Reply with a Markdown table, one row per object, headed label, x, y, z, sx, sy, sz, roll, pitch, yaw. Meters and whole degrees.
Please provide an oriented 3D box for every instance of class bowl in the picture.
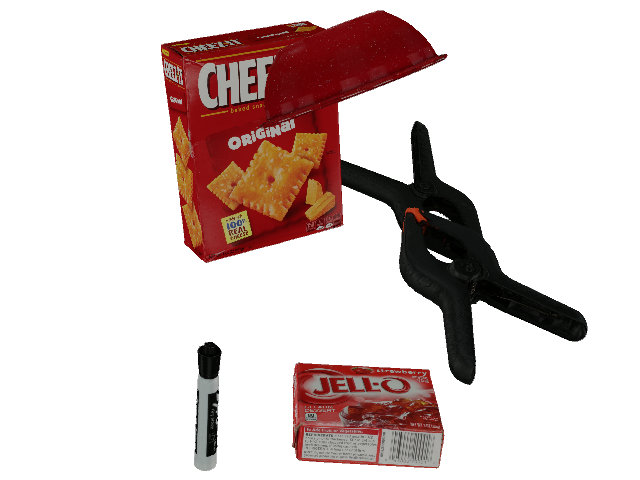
| label | x | y | z | sx | sy | sz | roll | pitch | yaw |
| --- | --- | --- | --- | --- | --- | --- | --- | --- | --- |
| bowl | 0.017 | -0.144 | 0.861 | 0.162 | 0.055 | 0.162 | -21 | 8 | 3 |

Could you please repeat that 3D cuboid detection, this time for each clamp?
| label | x | y | z | sx | sy | sz | roll | pitch | yaw |
| --- | --- | --- | --- | --- | --- | --- | --- | --- | --- |
| clamp | 0.099 | -0.049 | 1.189 | 0.164 | 0.210 | 0.036 | -15 | -37 | -28 |
| clamp | 0.125 | 0.035 | 0.833 | 0.120 | 0.039 | 0.171 | -6 | 46 | -24 |

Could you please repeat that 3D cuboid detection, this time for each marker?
| label | x | y | z | sx | sy | sz | roll | pitch | yaw |
| --- | --- | --- | --- | --- | --- | --- | --- | --- | --- |
| marker | -0.092 | 0.135 | 0.868 | 0.020 | 0.121 | 0.020 | 4 | 28 | -2 |

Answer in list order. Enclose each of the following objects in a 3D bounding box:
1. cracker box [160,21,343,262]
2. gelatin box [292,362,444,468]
| label | x | y | z | sx | sy | sz | roll | pitch | yaw |
| --- | --- | --- | --- | --- | --- | --- | --- | --- | --- |
| cracker box | -0.064 | -0.101 | 1.082 | 0.164 | 0.214 | 0.072 | -14 | 26 | -24 |
| gelatin box | 0.027 | 0.106 | 0.659 | 0.089 | 0.030 | 0.073 | 4 | 23 | -3 |
